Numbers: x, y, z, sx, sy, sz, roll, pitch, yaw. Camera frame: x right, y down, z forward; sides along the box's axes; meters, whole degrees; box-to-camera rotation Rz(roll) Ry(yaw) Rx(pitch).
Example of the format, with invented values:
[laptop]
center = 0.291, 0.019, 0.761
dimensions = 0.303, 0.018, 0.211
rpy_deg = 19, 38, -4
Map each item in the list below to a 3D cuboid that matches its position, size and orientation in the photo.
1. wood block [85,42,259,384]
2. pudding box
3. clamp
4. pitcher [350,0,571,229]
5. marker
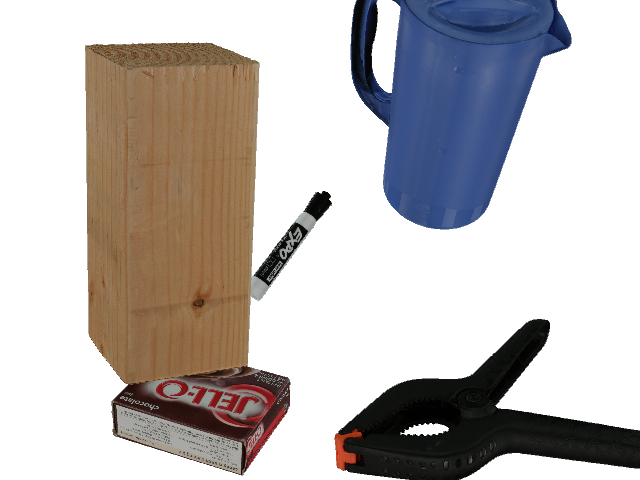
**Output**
[wood block]
center = -0.101, -0.021, 0.708
dimensions = 0.090, 0.206, 0.090
rpy_deg = -6, 21, -27
[pudding box]
center = -0.091, 0.129, 0.825
dimensions = 0.114, 0.039, 0.090
rpy_deg = 11, 26, 17
[clamp]
center = 0.109, 0.118, 0.755
dimensions = 0.210, 0.036, 0.164
rpy_deg = -9, 29, -8
[pitcher]
center = 0.114, -0.131, 0.975
dimensions = 0.144, 0.149, 0.243
rpy_deg = -15, -39, -20
[marker]
center = -0.028, 0.003, 0.990
dimensions = 0.020, 0.121, 0.020
rpy_deg = 34, -15, 10
